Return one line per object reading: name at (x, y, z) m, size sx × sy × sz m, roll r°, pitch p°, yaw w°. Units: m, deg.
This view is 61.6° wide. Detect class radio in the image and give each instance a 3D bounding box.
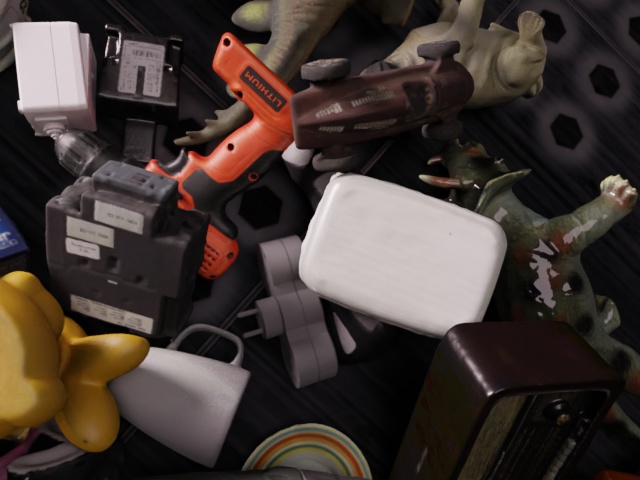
radio at (0.144, 0.174, 0.452) m, size 0.131 × 0.073 × 0.229 m, roll -1°, pitch 124°, yaw -18°

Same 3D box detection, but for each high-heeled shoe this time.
high-heeled shoe at (-0.001, -0.002, 0.531) m, size 0.249 × 0.086 × 0.145 m, roll 45°, pitch 104°, yaw 15°

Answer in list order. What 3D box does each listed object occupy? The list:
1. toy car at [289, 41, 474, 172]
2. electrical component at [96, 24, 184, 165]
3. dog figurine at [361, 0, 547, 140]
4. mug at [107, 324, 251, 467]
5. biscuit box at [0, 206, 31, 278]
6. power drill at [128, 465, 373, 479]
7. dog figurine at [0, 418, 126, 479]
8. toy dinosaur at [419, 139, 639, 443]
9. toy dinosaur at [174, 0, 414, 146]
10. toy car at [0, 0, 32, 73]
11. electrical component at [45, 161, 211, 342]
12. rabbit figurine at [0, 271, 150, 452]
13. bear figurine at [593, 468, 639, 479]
toy car at (0.062, -0.117, 0.460) m, size 0.202 × 0.053 × 0.089 m, roll -21°, pitch 118°, yaw -35°
electrical component at (-0.170, -0.134, 0.506) m, size 0.075 × 0.048 × 0.119 m, roll 8°, pitch 76°, yaw -13°
dog figurine at (0.137, -0.160, 0.578) m, size 0.172 × 0.121 × 0.190 m, roll 37°, pitch 87°, yaw -3°
mug at (-0.118, 0.121, 0.457) m, size 0.107 × 0.080 × 0.109 m, roll 20°, pitch 70°, yaw -3°
biscuit box at (-0.316, 0.040, 0.379) m, size 0.059 × 0.062 × 0.202 m, roll 45°, pitch 44°, yaw 18°
power drill at (-0.033, 0.209, 0.372) m, size 0.232 × 0.207 × 0.086 m, roll 5°, pitch 88°, yaw -9°
dog figurine at (-0.250, 0.238, 0.383) m, size 0.191 × 0.109 × 0.219 m, roll 10°, pitch 96°, yaw -46°
toy dinosaur at (0.231, 0.073, 0.545) m, size 0.192 × 0.131 × 0.404 m, roll -19°, pitch 90°, yaw -6°
toy dinosaur at (0.006, -0.284, 0.540) m, size 0.199 × 0.105 × 0.471 m, roll 19°, pitch 76°, yaw 8°
toy car at (-0.323, -0.145, 0.451) m, size 0.056 × 0.073 × 0.202 m, roll 39°, pitch 73°, yaw -2°
electrical component at (-0.154, 0.007, 0.435) m, size 0.115 × 0.134 × 0.058 m, roll 17°, pitch 31°, yaw -3°
rabbit figurine at (-0.209, 0.078, 0.385) m, size 0.162 × 0.173 × 0.122 m, roll 17°, pitch 76°, yaw -5°
bear figurine at (0.305, 0.267, 0.538) m, size 0.196 × 0.132 × 0.120 m, roll -10°, pitch 87°, yaw -36°
